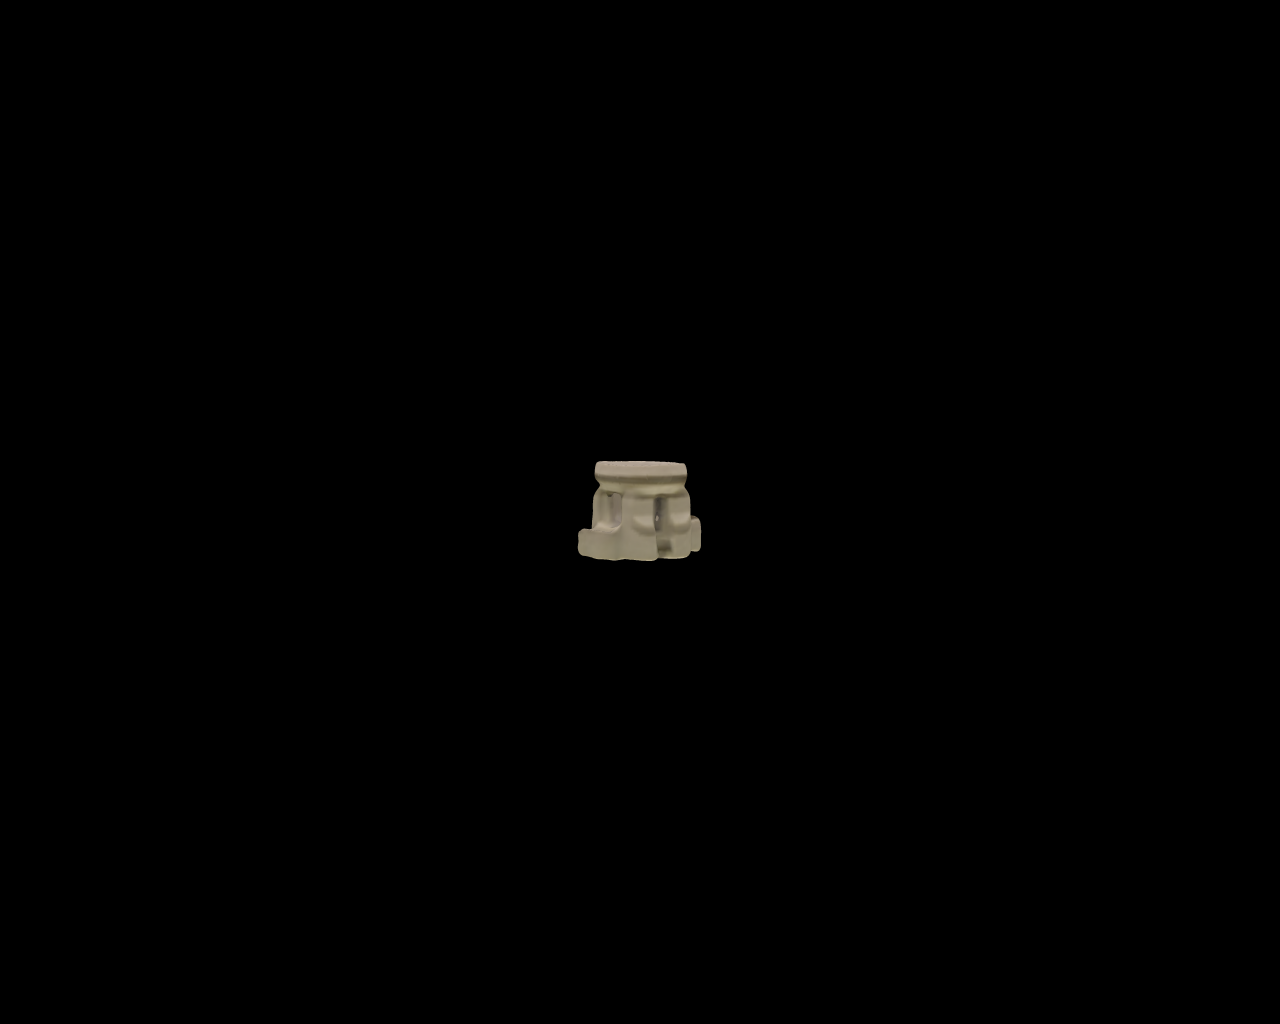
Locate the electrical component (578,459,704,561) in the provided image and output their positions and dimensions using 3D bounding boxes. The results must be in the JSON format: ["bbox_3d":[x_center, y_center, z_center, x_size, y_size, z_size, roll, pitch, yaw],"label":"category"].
[{"bbox_3d":[0.001,-0.003,0.650,0.078,0.057,0.058,-4,6,-33],"label":"electrical component"}]
